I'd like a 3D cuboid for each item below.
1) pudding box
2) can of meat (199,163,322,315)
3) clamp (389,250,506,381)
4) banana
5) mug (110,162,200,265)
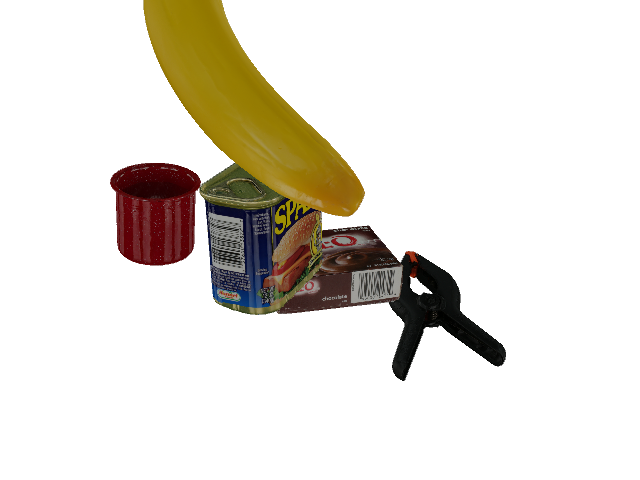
[{"bbox_3d":[0.004,0.024,0.927,0.113,0.039,0.090,-4,25,-16],"label":"pudding box"},{"bbox_3d":[-0.037,-0.008,0.733,0.057,0.084,0.102,10,27,23],"label":"can of meat"},{"bbox_3d":[0.129,0.079,1.149,0.120,0.171,0.039,3,-44,-8],"label":"clamp"},{"bbox_3d":[-0.042,-0.089,0.500,0.069,0.198,0.037,-15,-29,-10],"label":"banana"},{"bbox_3d":[-0.175,-0.032,1.132,0.093,0.081,0.117,-1,28,-10],"label":"mug"}]
